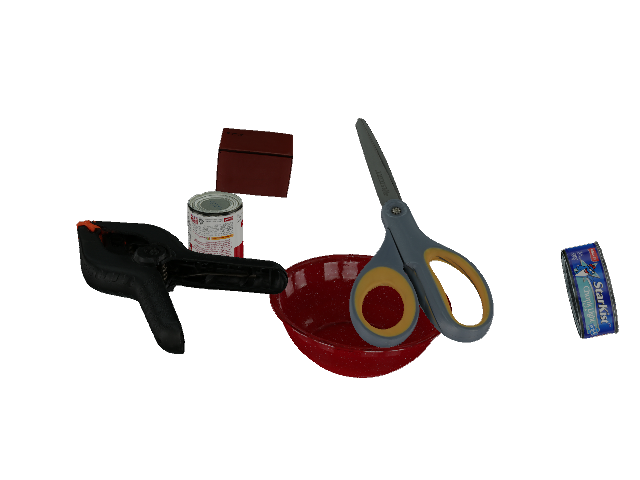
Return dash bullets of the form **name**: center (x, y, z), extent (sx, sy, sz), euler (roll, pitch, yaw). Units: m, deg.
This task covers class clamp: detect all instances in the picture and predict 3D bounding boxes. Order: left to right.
- **clamp**: center (-0.111, 0.021, 0.794), extent (0.120, 0.039, 0.172), euler (-17, 37, -40)

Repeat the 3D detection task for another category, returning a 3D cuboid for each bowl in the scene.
- **bowl**: center (0.034, 0.074, 0.954), extent (0.162, 0.055, 0.162), euler (3, 29, -2)

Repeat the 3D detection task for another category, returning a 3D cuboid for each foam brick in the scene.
- **foam brick**: center (-0.069, -0.082, 1.126), extent (0.078, 0.051, 0.053), euler (5, 31, -2)

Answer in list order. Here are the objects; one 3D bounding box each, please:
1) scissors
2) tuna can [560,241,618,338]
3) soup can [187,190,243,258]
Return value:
- **scissors**: center (0.036, -0.004, 0.697), extent (0.096, 0.202, 0.016), euler (-23, -38, -16)
- **tuna can**: center (0.246, 0.046, 0.977), extent (0.034, 0.086, 0.086), euler (-12, -2, 9)
- **soup can**: center (-0.127, -0.001, 1.293), extent (0.068, 0.102, 0.068), euler (1, 26, -1)
